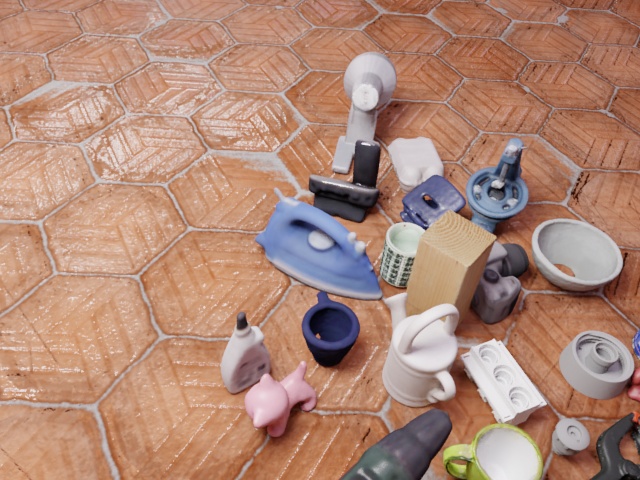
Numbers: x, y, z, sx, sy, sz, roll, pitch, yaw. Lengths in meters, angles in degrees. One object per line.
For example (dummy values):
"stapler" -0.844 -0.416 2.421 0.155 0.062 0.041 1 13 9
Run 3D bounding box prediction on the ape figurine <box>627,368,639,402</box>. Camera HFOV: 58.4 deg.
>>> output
"ape figurine" 0.546 0.225 0.911 0.076 0.092 0.077 -16 50 -19

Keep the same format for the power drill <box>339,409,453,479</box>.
"power drill" 0.060 0.319 0.698 0.230 0.208 0.075 -31 56 -29

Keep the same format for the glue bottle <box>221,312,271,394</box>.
"glue bottle" -0.113 0.162 0.857 0.078 0.173 0.037 -25 53 -25

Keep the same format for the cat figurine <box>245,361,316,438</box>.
"cat figurine" -0.062 0.228 0.837 0.067 0.118 0.128 35 53 26

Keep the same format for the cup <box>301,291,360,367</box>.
"cup" 0.011 0.151 0.932 0.092 0.095 0.117 -8 48 -12

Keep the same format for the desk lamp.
"desk lamp" 0.100 -0.283 1.271 0.118 0.214 0.203 9 46 4

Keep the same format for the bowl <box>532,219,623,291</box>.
"bowl" 0.478 0.040 1.093 0.167 0.075 0.167 3 46 -2

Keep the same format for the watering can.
"watering can" 0.151 0.158 0.869 0.172 0.194 0.101 36 54 26

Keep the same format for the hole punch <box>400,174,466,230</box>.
"hole punch" 0.227 -0.065 1.159 0.101 0.091 0.108 -22 52 -24

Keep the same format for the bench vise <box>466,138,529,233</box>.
"bench vise" 0.358 -0.132 1.146 0.121 0.220 0.207 10 46 5

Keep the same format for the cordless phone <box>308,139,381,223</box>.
"cordless phone" 0.053 -0.137 1.148 0.147 0.185 0.094 11 47 6

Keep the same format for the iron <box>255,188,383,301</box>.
"iron" 0.010 0.004 1.040 0.257 0.141 0.119 27 50 19

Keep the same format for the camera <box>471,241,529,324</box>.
"camera" 0.324 0.057 1.045 0.137 0.101 0.143 -17 50 -20

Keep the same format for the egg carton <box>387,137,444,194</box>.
"egg carton" 0.213 -0.168 1.271 0.107 0.069 0.150 -5 47 -9
